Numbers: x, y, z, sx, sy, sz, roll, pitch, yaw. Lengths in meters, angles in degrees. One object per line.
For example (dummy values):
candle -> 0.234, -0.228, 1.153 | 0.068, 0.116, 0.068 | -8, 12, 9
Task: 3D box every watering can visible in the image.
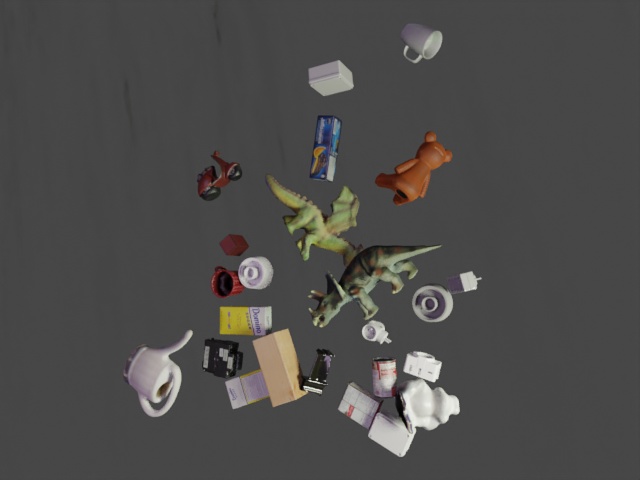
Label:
watering can -> -0.561, 0.434, 1.789 | 0.226, 0.104, 0.346 | 23, 96, 25

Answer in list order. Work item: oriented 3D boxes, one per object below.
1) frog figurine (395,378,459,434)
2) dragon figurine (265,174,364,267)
frog figurine -> 0.291, 0.445, 1.410 | 0.160, 0.120, 0.139 | -13, 69, -12
dragon figurine -> 0.005, -0.080, 1.591 | 0.242, 0.121, 0.414 | -27, 77, 3
